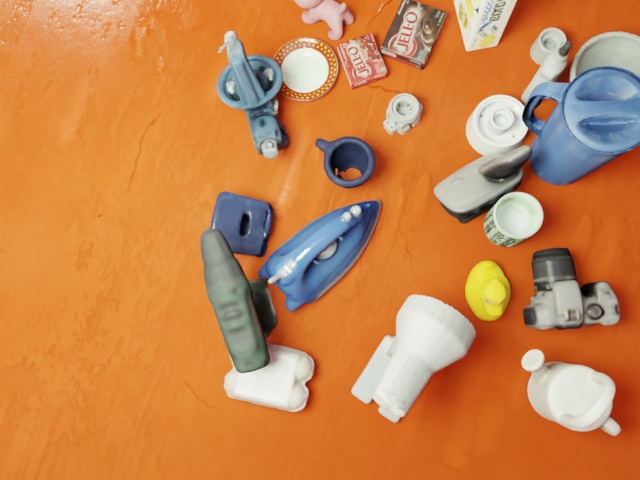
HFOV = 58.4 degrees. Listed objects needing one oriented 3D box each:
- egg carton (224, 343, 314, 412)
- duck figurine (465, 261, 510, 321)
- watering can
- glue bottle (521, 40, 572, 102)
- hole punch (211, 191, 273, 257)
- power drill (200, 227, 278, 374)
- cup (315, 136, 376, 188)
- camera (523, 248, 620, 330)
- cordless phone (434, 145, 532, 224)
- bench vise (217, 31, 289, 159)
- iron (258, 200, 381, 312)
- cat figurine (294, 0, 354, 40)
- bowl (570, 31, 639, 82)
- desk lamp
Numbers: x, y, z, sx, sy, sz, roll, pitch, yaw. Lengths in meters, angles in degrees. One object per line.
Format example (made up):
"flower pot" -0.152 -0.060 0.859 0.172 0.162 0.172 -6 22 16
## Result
"egg carton" -0.088 0.234 0.997 0.150 0.069 0.107 10 82 6
"duck figurine" 0.293 0.086 0.982 0.077 0.086 0.104 -1 81 5
"watering can" 0.392 0.242 0.894 0.172 0.194 0.101 18 83 7
"glue bottle" 0.401 -0.297 0.992 0.037 0.173 0.078 37 85 10
"hole punch" -0.140 -0.028 1.033 0.101 0.091 0.109 9 81 6
"power drill" -0.132 0.104 0.951 0.075 0.208 0.229 -19 80 2
"cup" 0.043 -0.137 1.034 0.117 0.095 0.092 33 85 9
"camera" 0.419 0.081 0.966 0.143 0.101 0.137 -6 80 4
"cordless phone" 0.276 -0.105 0.965 0.147 0.185 0.094 -34 79 -1
"bench vise" -0.106 -0.257 1.002 0.121 0.220 0.207 -35 80 -1
"iron" 0.009 0.004 0.990 0.258 0.141 0.118 -43 80 -3
"cat figurine" -0.002 -0.453 1.078 0.127 0.118 0.067 31 84 9
"bowl" 0.525 -0.281 1.030 0.167 0.075 0.167 -1 81 4
"desk lamp" 0.144 0.196 0.911 0.118 0.213 0.203 32 85 9
